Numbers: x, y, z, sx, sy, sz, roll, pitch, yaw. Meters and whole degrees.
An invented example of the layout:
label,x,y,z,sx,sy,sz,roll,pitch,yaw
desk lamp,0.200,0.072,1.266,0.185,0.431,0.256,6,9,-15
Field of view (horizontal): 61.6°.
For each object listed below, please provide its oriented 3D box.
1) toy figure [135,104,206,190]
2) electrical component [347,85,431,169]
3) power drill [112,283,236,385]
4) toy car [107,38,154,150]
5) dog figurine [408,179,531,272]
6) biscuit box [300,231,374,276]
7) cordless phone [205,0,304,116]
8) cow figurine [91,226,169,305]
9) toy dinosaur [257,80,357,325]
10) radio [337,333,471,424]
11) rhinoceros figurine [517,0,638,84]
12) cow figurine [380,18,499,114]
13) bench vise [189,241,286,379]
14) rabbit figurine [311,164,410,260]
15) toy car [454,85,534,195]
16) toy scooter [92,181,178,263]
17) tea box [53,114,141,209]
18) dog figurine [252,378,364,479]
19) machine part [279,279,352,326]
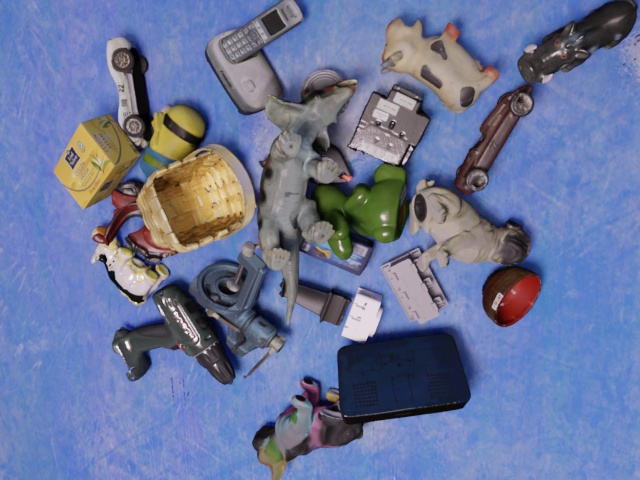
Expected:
label,x,y,z,sx,sy,sz,roll,pitch,yaw
toy figure,-0.277,-0.165,1.000,0.089,0.082,0.180,23,100,-8
electrical component,0.126,-0.199,0.939,0.115,0.058,0.134,28,104,1
power drill,-0.299,0.214,1.070,0.207,0.086,0.232,-23,98,25
toy car,-0.347,-0.267,0.992,0.056,0.073,0.201,-5,101,6
dog figurine,0.265,-0.031,0.934,0.191,0.121,0.172,-9,95,-17
biscuit box,-0.002,-0.003,0.997,0.203,0.063,0.059,23,104,3
cordless phone,-0.092,-0.318,0.938,0.184,0.089,0.146,-31,95,10
cow figurine,-0.395,0.050,1.072,0.167,0.068,0.098,41,111,0
toy dinosaur,-0.051,-0.080,0.900,0.131,0.192,0.404,10,108,-18
radio,0.145,0.251,0.980,0.230,0.073,0.131,-8,63,0
rhinoceros figurine,0.403,-0.306,0.845,0.190,0.112,0.073,-28,98,5
cow figurine,0.187,-0.293,0.899,0.195,0.085,0.127,44,98,-2
bench vise,-0.142,0.106,0.994,0.224,0.129,0.240,44,133,21
rabbit figurine,0.060,-0.044,0.939,0.170,0.159,0.121,8,148,20
toy car,0.287,-0.169,0.902,0.053,0.089,0.202,27,106,-1
toy scooter,-0.346,-0.018,1.021,0.184,0.075,0.135,39,63,4
tea box,-0.417,-0.142,0.998,0.098,0.068,0.169,51,133,-3
dog figurine,-0.029,0.396,1.066,0.192,0.108,0.219,23,109,1
machine part,-0.014,0.114,1.030,0.139,0.039,0.084,25,126,4
